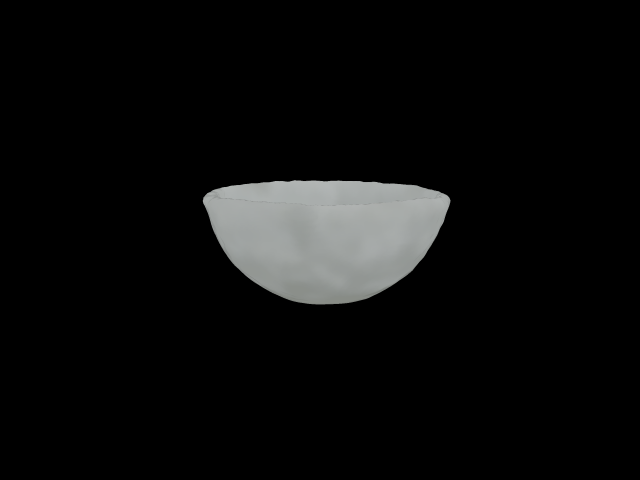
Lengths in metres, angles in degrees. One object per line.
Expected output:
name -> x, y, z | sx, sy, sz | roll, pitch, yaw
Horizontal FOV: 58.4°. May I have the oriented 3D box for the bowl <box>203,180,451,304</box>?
bowl -> 0.004, 0.001, 0.400 | 0.167, 0.075, 0.167 | 0, 11, 0
